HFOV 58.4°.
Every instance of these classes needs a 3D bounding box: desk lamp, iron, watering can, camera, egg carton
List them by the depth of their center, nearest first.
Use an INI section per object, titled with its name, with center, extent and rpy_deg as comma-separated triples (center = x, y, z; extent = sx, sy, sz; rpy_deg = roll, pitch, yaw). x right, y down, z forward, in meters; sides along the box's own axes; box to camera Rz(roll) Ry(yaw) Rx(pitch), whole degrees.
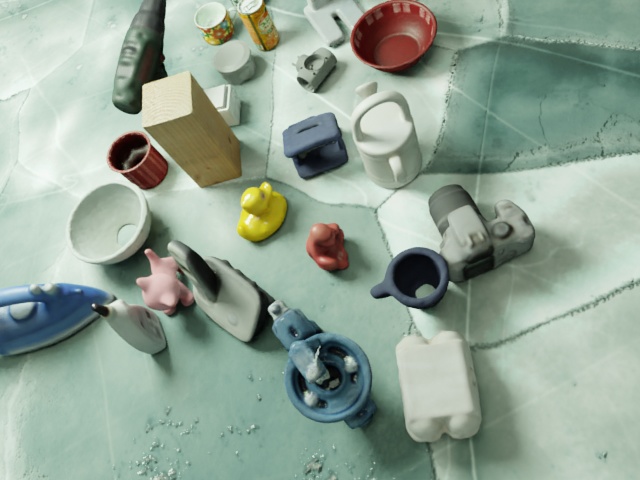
[egg carton]
center = 0.166, 0.203, 0.804
extent = 0.107, 0.069, 0.150
rpy_deg = -12, 64, 11
[camera]
center = 0.232, -0.027, 0.869
extent = 0.143, 0.101, 0.136
rpy_deg = -25, 62, 5
[watering can]
center = 0.099, -0.176, 0.921
extent = 0.101, 0.194, 0.172
rpy_deg = -40, 62, -3
[iron]
center = -0.511, 0.114, 1.002
extent = 0.258, 0.142, 0.118
rpy_deg = -18, 63, 8
[desk lamp]
center = -0.006, -0.523, 1.095
extent = 0.118, 0.214, 0.203
rpy_deg = -31, 62, 2

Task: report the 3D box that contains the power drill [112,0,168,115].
[power drill]
center = -0.307, -0.321, 1.097
extent = 0.075, 0.209, 0.230
rpy_deg = 9, 70, 20

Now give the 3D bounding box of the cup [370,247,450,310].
[cup]
center = 0.138, 0.073, 0.855
extent = 0.117, 0.095, 0.091
rpy_deg = -21, 63, 7

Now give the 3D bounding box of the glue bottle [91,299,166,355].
[glue bottle]
center = -0.310, 0.130, 0.918
extent = 0.037, 0.173, 0.078
rpy_deg = -28, 62, 3

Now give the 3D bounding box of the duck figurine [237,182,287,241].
[duck figurine]
center = -0.110, -0.054, 0.990
extent = 0.077, 0.086, 0.105
rpy_deg = 34, 80, 26

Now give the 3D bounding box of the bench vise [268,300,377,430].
[bench vise]
center = -0.022, 0.167, 0.790
extent = 0.206, 0.220, 0.121
rpy_deg = 29, 78, 26

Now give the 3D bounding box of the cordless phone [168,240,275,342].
[cordless phone]
center = -0.160, 0.074, 0.891
extent = 0.147, 0.185, 0.094
rpy_deg = 30, 78, 26

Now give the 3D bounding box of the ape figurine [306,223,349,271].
[ape figurine]
center = 0.009, 0.003, 0.926
extent = 0.076, 0.092, 0.078
rpy_deg = 22, 74, 24

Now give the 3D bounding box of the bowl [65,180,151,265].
[bowl]
center = -0.377, -0.022, 1.061
extent = 0.167, 0.075, 0.167
rpy_deg = -6, 65, 14

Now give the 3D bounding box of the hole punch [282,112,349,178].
[hole punch]
center = -0.015, -0.179, 1.015
extent = 0.108, 0.091, 0.101
rpy_deg = -20, 63, 7

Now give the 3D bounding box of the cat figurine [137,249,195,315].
[cat figurine]
center = -0.266, 0.072, 0.962
extent = 0.067, 0.118, 0.127
rpy_deg = -25, 62, 5
